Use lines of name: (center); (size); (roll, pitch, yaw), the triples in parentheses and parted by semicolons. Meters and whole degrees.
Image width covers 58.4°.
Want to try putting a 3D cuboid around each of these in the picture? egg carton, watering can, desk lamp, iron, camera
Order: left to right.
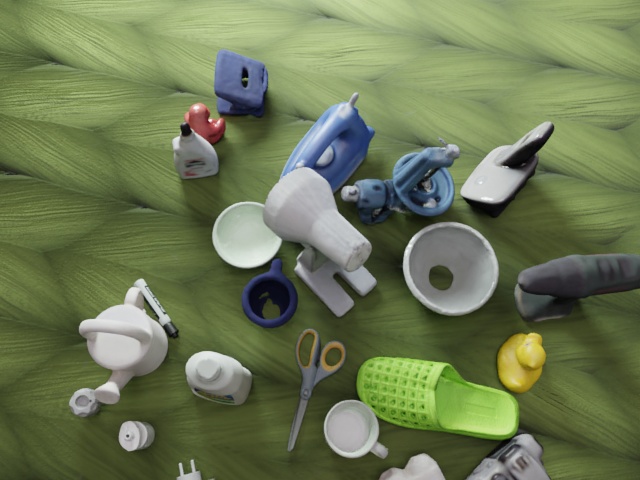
watering can: (-0.304, 0.160, 0.886); (0.101, 0.194, 0.173); (-14, 73, -7)
iron: (-0.004, -0.149, 1.032); (0.118, 0.141, 0.258); (34, 73, 8)
desk lamp: (0.009, 0.003, 0.945); (0.118, 0.213, 0.203); (-42, 78, -14)
egg carton: (0.159, 0.420, 0.891); (0.107, 0.069, 0.150); (-23, 74, -10)
camera: (0.316, 0.396, 0.891); (0.143, 0.101, 0.136); (-37, 77, -13)

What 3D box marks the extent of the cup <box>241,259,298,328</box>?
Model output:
cup: (-0.081, 0.097, 0.971); (0.091, 0.095, 0.118); (9, 71, 0)

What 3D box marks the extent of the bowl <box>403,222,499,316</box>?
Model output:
bowl: (0.223, 0.057, 1.012); (0.167, 0.075, 0.167); (1, 72, -3)

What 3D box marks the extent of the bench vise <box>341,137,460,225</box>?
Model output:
bench vise: (0.150, -0.089, 0.979); (0.207, 0.220, 0.121); (-24, 74, -10)

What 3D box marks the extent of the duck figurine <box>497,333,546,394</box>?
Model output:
duck figurine: (0.346, 0.204, 0.964); (0.077, 0.086, 0.105); (20, 72, 4)

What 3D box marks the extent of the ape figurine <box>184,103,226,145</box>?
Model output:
ape figurine: (-0.221, -0.221, 1.071); (0.077, 0.092, 0.076); (31, 73, 7)

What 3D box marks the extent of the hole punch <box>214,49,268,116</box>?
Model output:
hole punch: (-0.151, -0.304, 1.102); (0.101, 0.091, 0.108); (2, 72, -2)

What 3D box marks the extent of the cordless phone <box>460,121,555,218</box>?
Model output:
cordless phone: (0.338, -0.132, 1.022); (0.094, 0.185, 0.148); (36, 74, 9)

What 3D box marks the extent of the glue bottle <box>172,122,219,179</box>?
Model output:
glue bottle: (-0.226, -0.160, 1.007); (0.078, 0.173, 0.037); (-13, 73, -7)

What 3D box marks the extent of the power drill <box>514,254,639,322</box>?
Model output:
power drill: (0.404, 0.077, 0.944); (0.229, 0.208, 0.075); (-9, 72, -6)
